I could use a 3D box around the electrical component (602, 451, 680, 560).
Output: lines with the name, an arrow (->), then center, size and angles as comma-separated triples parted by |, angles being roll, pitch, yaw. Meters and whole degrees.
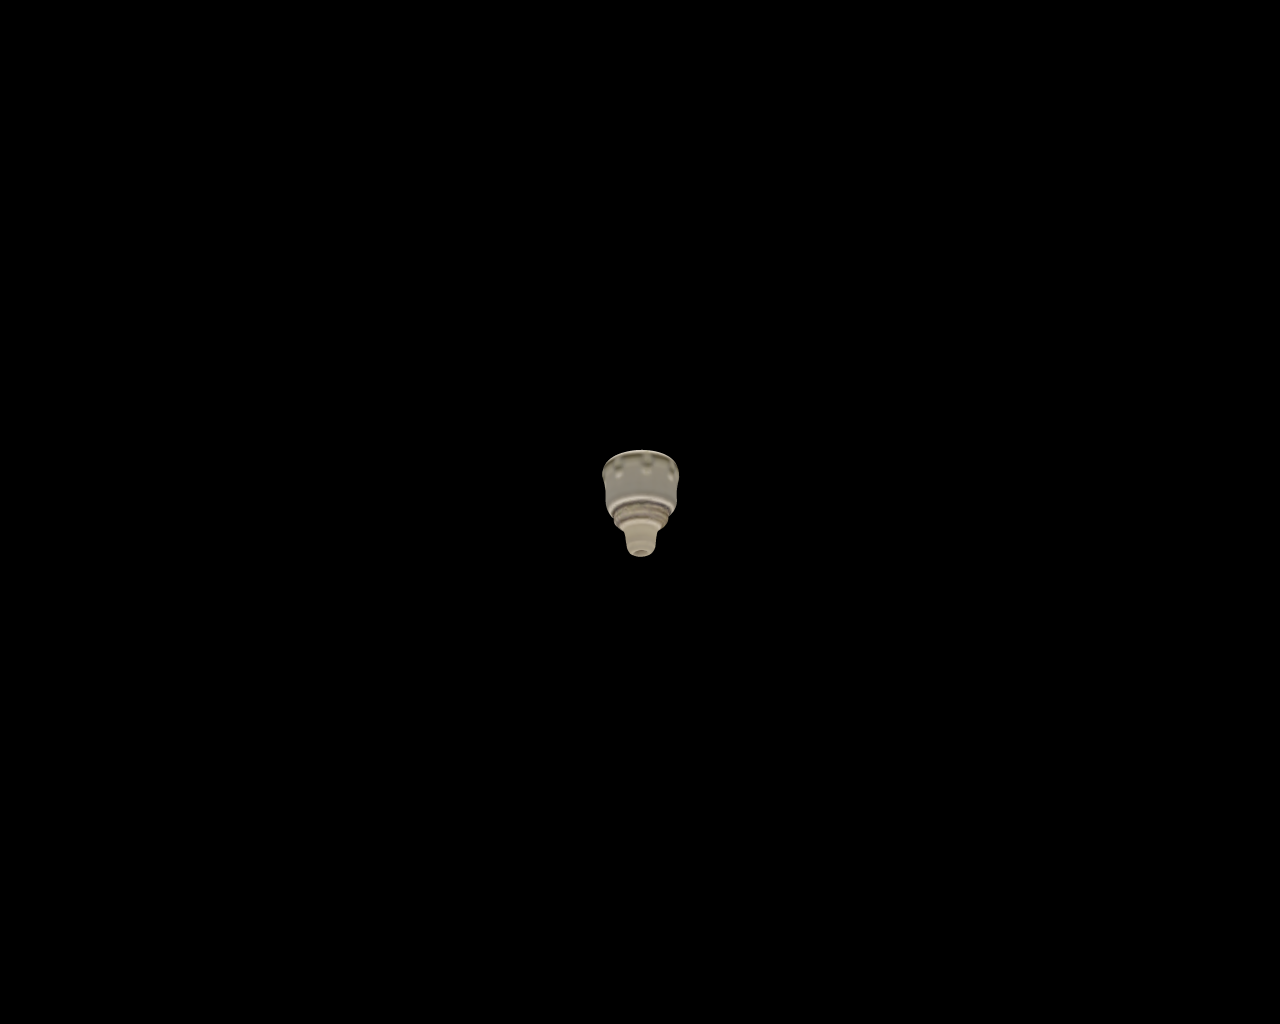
electrical component -> 0.001, -0.003, 0.650 | 0.048, 0.062, 0.048 | 0, -23, 0
